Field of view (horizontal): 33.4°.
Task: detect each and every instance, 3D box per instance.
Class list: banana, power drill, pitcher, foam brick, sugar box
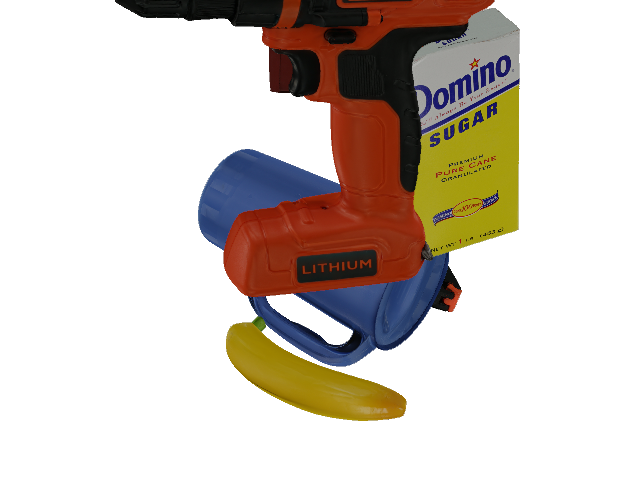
[{"bbox_3d":[-0.020,0.101,0.851,0.069,0.037,0.198,-24,32,-31],"label":"banana"},{"bbox_3d":[-0.008,-0.065,0.514,0.184,0.188,0.057,-4,33,-13],"label":"power drill"},{"bbox_3d":[-0.008,0.008,1.064,0.243,0.145,0.149,27,28,27],"label":"pitcher"},{"bbox_3d":[-0.013,-0.185,1.153,0.078,0.051,0.053,-1,11,-14],"label":"foam brick"},{"bbox_3d":[0.098,-0.074,0.787,0.093,0.176,0.048,-18,41,-11],"label":"sugar box"}]

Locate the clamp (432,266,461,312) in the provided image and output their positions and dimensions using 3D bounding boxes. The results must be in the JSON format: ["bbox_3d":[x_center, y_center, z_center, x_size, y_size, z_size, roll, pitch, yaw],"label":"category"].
[{"bbox_3d":[0.071,0.016,1.247,0.164,0.036,0.210,-21,51,-39],"label":"clamp"}]
